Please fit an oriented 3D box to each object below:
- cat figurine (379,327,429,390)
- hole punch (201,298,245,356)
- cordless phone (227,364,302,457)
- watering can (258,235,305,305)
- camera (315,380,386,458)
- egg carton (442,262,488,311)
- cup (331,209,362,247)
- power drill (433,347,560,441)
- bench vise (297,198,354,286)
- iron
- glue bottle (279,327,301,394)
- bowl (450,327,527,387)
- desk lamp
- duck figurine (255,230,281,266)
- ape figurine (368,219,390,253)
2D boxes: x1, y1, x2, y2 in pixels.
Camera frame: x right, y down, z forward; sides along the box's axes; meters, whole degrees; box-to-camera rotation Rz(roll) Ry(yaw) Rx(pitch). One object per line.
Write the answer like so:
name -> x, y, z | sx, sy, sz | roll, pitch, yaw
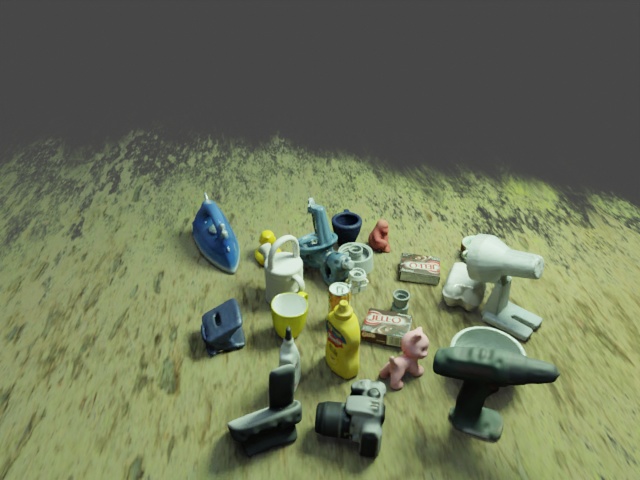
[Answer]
cat figurine -> 0.196, 0.253, 1.281 | 0.128, 0.118, 0.067 | -25, 42, -33
hole punch -> -0.234, 0.205, 1.365 | 0.101, 0.091, 0.108 | -9, 35, -15
cordless phone -> -0.108, 0.319, 1.116 | 0.148, 0.185, 0.094 | -16, 38, -24
watering can -> -0.100, 0.071, 1.475 | 0.172, 0.194, 0.101 | 18, 38, 24
camera -> 0.062, 0.346, 1.155 | 0.136, 0.101, 0.143 | 5, 34, 6
egg carton -> 0.388, 0.122, 1.523 | 0.107, 0.069, 0.150 | 12, 36, 17
cup -> 0.078, -0.031, 1.718 | 0.091, 0.095, 0.117 | 0, 34, -1
power drill -> 0.335, 0.297, 1.139 | 0.229, 0.208, 0.076 | 12, 36, 16
bench vise -> 0.021, 0.000, 1.560 | 0.206, 0.220, 0.122 | 19, 38, 25
iron -> -0.294, -0.026, 1.660 | 0.119, 0.141, 0.257 | -15, 37, -22
glue bottle -> -0.067, 0.254, 1.224 | 0.037, 0.173, 0.078 | 7, 35, 10
bowl -> 0.373, 0.276, 1.290 | 0.167, 0.075, 0.167 | 1, 34, 0
desk lamp -> 0.461, 0.105, 1.421 | 0.202, 0.214, 0.118 | 27, 42, 33
duck figurine -> -0.151, 0.016, 1.651 | 0.077, 0.086, 0.104 | -4, 34, -7
ape figurine -> 0.183, -0.018, 1.704 | 0.076, 0.092, 0.078 | 19, 38, 24
